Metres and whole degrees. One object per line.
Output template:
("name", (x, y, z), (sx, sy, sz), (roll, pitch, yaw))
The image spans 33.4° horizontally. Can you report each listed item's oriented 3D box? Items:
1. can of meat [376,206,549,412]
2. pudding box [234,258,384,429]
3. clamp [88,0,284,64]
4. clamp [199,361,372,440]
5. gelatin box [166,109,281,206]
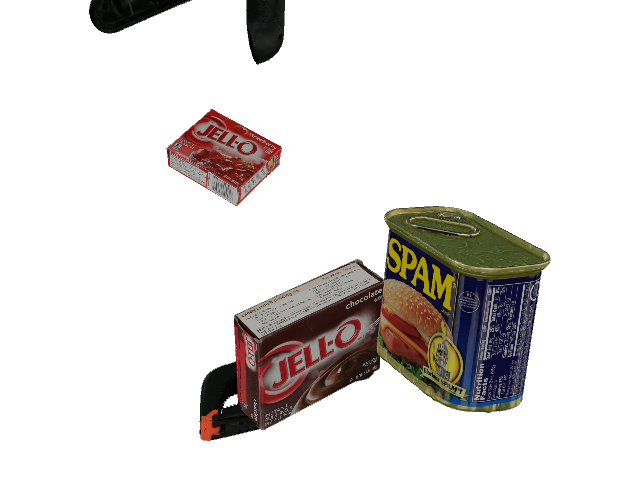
("can of meat", (0.073, 0.036, 0.584), (0.057, 0.084, 0.102), (-5, 21, -26))
("pudding box", (-0.007, 0.075, 0.775), (0.113, 0.090, 0.039), (-26, 46, -29))
("clamp", (-0.035, -0.157, 0.605), (0.120, 0.171, 0.039), (28, -31, 27))
("clamp", (-0.048, 0.146, 1.100), (0.165, 0.036, 0.209), (15, 29, 20))
("gelatin box", (-0.095, -0.084, 1.052), (0.089, 0.030, 0.073), (30, 53, 17))
